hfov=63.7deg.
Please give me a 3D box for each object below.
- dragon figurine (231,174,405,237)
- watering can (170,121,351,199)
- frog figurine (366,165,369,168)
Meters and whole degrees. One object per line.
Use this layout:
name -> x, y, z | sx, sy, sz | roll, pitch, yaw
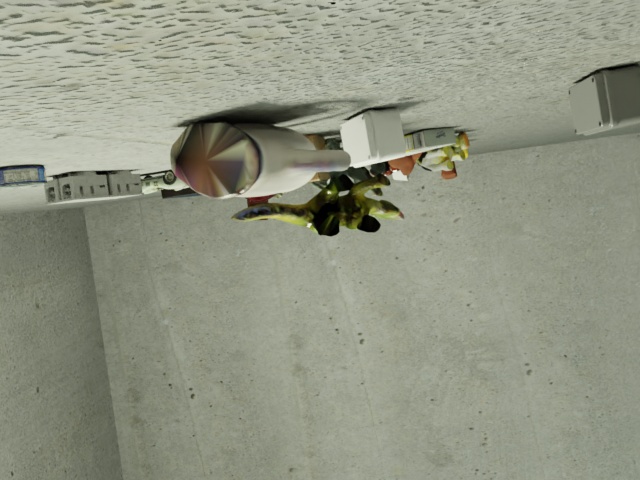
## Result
dragon figurine -> 0.003, -0.055, 1.087 | 0.411, 0.123, 0.241 | -3, 174, -18
watering can -> -0.127, -0.120, 0.768 | 0.348, 0.103, 0.226 | 7, -169, 33
frog figurine -> 0.067, -0.214, 1.404 | 0.137, 0.125, 0.156 | 0, 141, -43
